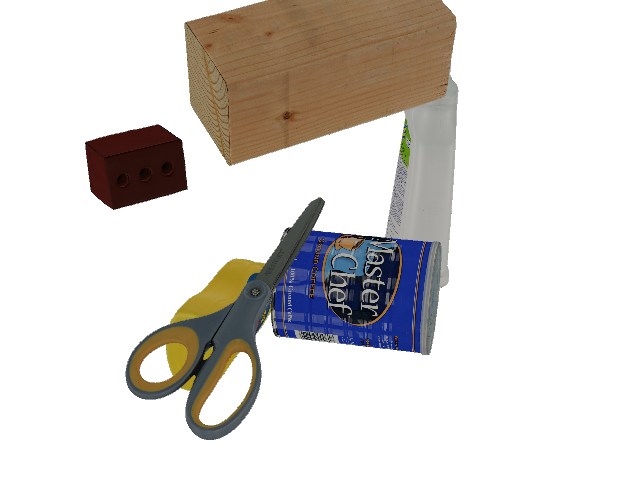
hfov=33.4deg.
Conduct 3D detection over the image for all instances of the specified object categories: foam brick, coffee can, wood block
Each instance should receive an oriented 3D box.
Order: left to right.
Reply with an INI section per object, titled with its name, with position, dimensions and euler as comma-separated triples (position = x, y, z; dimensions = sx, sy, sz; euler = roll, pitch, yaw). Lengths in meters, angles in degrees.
[foam brick]
position = -0.171, -0.069, 0.989
dimensions = 0.078, 0.053, 0.051
euler = -18, 32, -26
[wood block]
position = 0.000, -0.150, 0.898
dimensions = 0.205, 0.090, 0.091
euler = -19, -38, -18
[coffee can]
position = 0.035, 0.045, 0.969
dimensions = 0.140, 0.103, 0.102
euler = 6, 1, 10

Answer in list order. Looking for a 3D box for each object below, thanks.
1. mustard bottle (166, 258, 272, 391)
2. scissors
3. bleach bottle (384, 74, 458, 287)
[mustard bottle]
position = -0.094, 0.074, 1.130
dimensions = 0.058, 0.096, 0.191
euler = 10, 29, 19
[scissors]
position = -0.064, 0.041, 0.711
dimensions = 0.096, 0.201, 0.016
euler = 7, -39, 10
[bleach bottle]
position = 0.116, -0.079, 1.173
dimensions = 0.068, 0.251, 0.102
euler = 0, 26, -10
